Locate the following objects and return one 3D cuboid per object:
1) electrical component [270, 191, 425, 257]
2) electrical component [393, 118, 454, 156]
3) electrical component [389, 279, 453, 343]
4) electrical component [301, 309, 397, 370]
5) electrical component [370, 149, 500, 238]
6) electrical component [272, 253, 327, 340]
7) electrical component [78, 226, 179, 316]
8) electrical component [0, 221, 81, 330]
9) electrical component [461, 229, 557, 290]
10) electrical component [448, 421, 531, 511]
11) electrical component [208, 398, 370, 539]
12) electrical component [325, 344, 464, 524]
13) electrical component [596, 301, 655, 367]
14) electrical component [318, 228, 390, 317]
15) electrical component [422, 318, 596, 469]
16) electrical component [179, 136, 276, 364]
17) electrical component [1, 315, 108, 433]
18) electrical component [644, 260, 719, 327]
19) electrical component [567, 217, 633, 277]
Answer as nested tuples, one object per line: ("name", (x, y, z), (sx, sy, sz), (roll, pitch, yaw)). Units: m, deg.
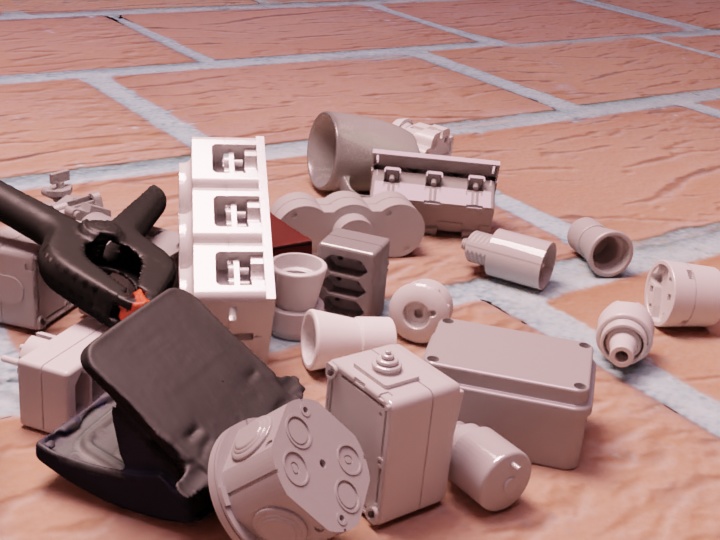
("electrical component", (-0.008, -0.034, 0.962), (0.138, 0.052, 0.073), (-2, 24, -16))
("electrical component", (0.063, -0.138, 1.210), (0.057, 0.058, 0.078), (19, 27, 23))
("electrical component", (0.053, 0.027, 0.845), (0.048, 0.048, 0.062), (12, 17, 17))
("electrical component", (-0.006, 0.051, 0.782), (0.065, 0.044, 0.044), (2, 23, -19))
("electrical component", (0.070, -0.073, 1.044), (0.121, 0.078, 0.063), (6, 53, 2))
("electrical component", (-0.049, 0.020, 0.824), (0.045, 0.055, 0.045), (4, 24, -2))
("electrical component", (-0.170, 0.004, 0.842), (0.056, 0.050, 0.089), (14, 25, 20))
("electrical component", (-0.248, -0.003, 0.827), (0.061, 0.061, 0.096), (11, 23, 16))
("electrical component", (0.128, -0.014, 0.952), (0.081, 0.043, 0.043), (17, 26, 25))
("electrical component", (0.069, 0.113, 0.653), (0.040, 0.040, 0.078), (-11, 28, -33))
("electrical component", (-0.037, 0.112, 0.575), (0.051, 0.080, 0.080), (-31, 4, 32))
("electrical component", (0.019, 0.088, 0.630), (0.061, 0.096, 0.062), (-12, 28, -35))
("electrical component", (0.201, 0.052, 0.817), (0.043, 0.043, 0.062), (11, 25, 13))
("electrical component", (0.000, 0.000, 0.867), (0.047, 0.065, 0.076), (12, 25, 17))
("electrical component", (0.096, 0.079, 0.715), (0.113, 0.057, 0.078), (10, 24, 11))
("electrical component", (-0.099, -0.013, 0.776), (0.062, 0.089, 0.150), (0, 52, -10))
("electrical component", (-0.198, 0.063, 0.706), (0.076, 0.047, 0.083), (13, 24, 18))
("electrical component", (0.269, 0.021, 0.890), (0.047, 0.055, 0.055), (4, 23, -11))
("electrical component", (0.220, -0.025, 1.002), (0.044, 0.044, 0.065), (-1, 19, -13))
